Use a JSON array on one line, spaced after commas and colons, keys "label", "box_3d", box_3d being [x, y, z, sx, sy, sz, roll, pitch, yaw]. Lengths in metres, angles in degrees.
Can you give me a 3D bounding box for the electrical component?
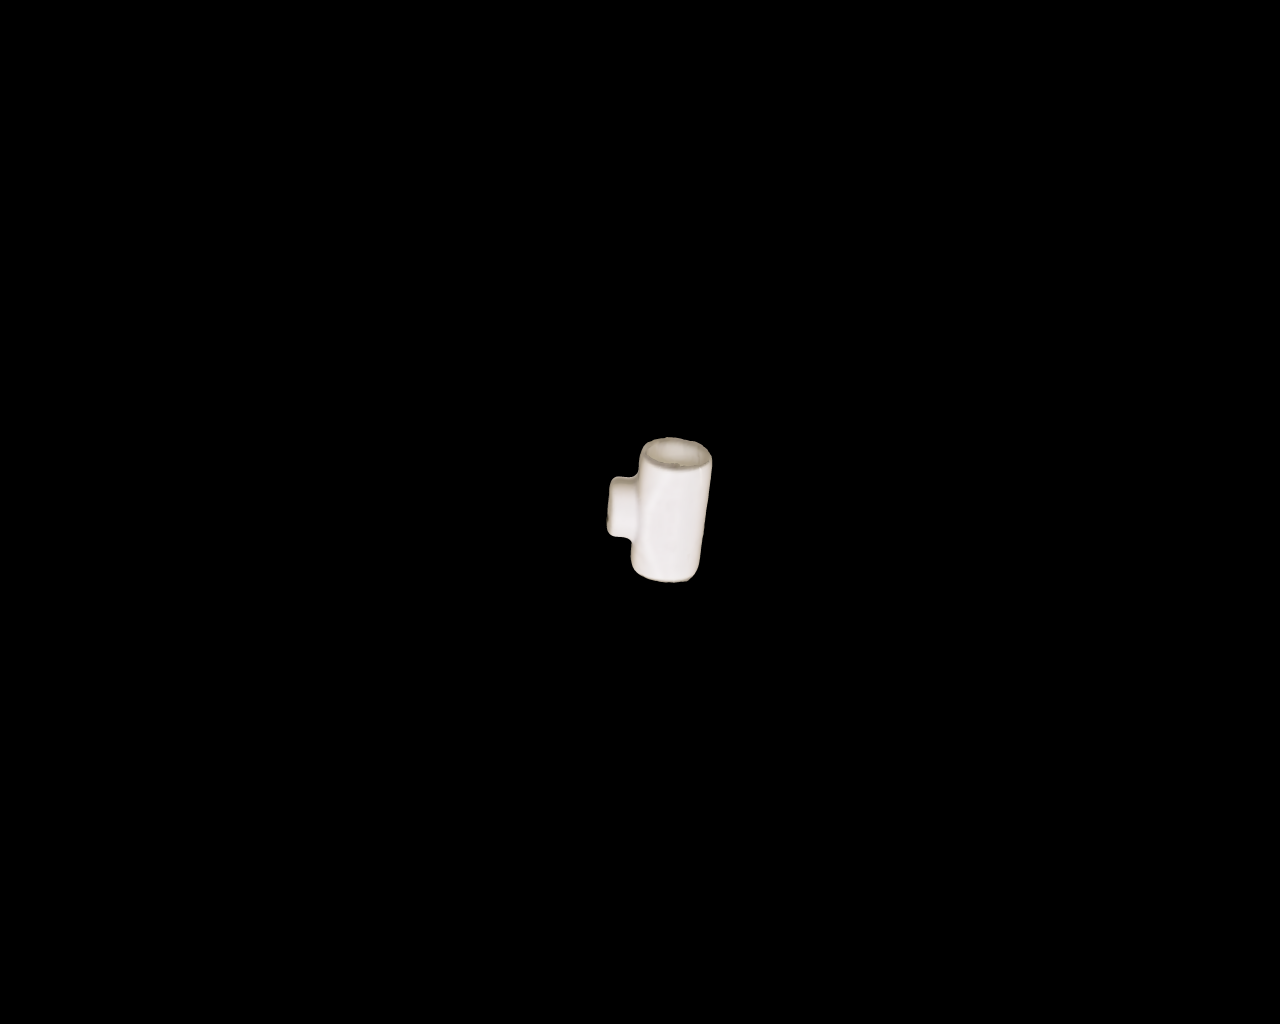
[{"label": "electrical component", "box_3d": [0.001, -0.003, 0.650, 0.079, 0.077, 0.044, 4, 28, -2]}]
